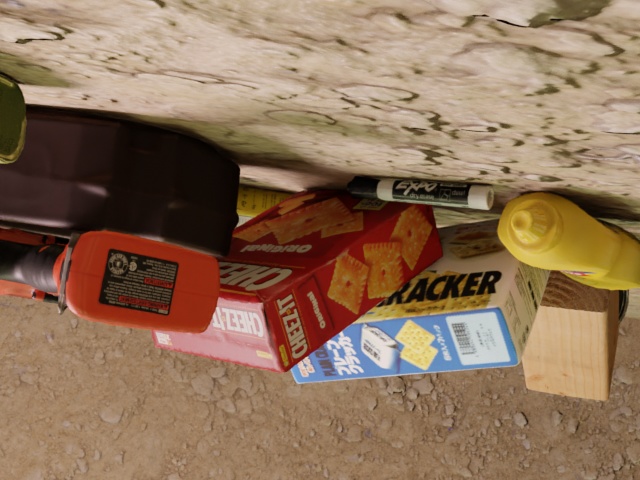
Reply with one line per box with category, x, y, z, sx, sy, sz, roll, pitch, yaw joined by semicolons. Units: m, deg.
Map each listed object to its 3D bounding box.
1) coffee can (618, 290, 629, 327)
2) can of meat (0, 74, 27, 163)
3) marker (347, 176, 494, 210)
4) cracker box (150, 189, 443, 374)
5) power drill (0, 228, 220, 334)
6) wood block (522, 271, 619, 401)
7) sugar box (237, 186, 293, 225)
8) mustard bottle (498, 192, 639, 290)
coffee can;0.283;0.062;1.282;0.102;0.103;0.141;10;175;-31
can of meat;-0.235;-0.078;0.632;0.084;0.057;0.102;5;176;14
marker;0.078;-0.038;0.851;0.121;0.020;0.020;6;176;26
cracker box;-0.024;0.025;0.919;0.164;0.072;0.213;4;-154;44
power drill;-0.150;0.028;0.747;0.184;0.057;0.188;11;174;-38
wood block;0.256;0.078;1.093;0.090;0.090;0.206;7;150;20
sugar box;-0.007;0.001;1.096;0.176;0.048;0.093;7;134;-7
mustard bottle;0.197;-0.001;0.857;0.096;0.058;0.191;24;-175;32
